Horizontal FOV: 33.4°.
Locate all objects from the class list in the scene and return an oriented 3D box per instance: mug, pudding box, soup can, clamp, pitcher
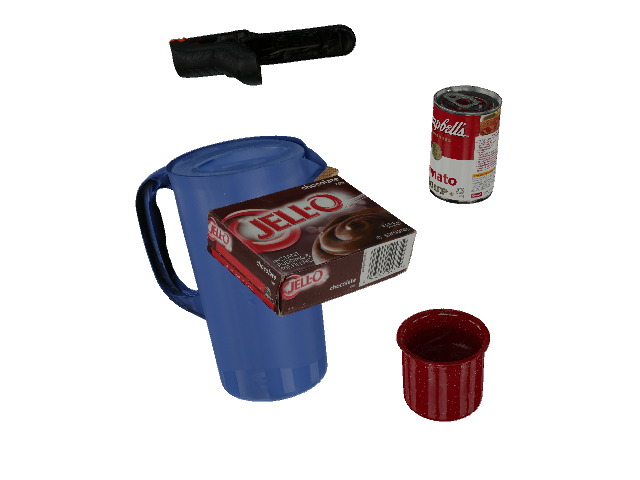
[{"bbox_3d":[0.132,0.123,1.091,0.093,0.081,0.117,20,39,32],"label":"mug"},{"bbox_3d":[-0.007,0.000,0.719,0.113,0.039,0.090,-16,38,-34],"label":"pudding box"},{"bbox_3d":[0.145,-0.097,1.078,0.068,0.102,0.068,0,31,0],"label":"soup can"},{"bbox_3d":[-0.057,-0.156,0.881,0.120,0.039,0.172,-16,21,-35],"label":"clamp"},{"bbox_3d":[-0.073,0.028,1.031,0.144,0.243,0.149,-21,22,-32],"label":"pitcher"}]

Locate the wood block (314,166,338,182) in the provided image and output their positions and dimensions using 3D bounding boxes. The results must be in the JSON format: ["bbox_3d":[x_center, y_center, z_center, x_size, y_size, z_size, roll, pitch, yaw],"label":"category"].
[{"bbox_3d":[-0.050,0.004,1.351,0.090,0.206,0.090,17,22,14],"label":"wood block"}]
